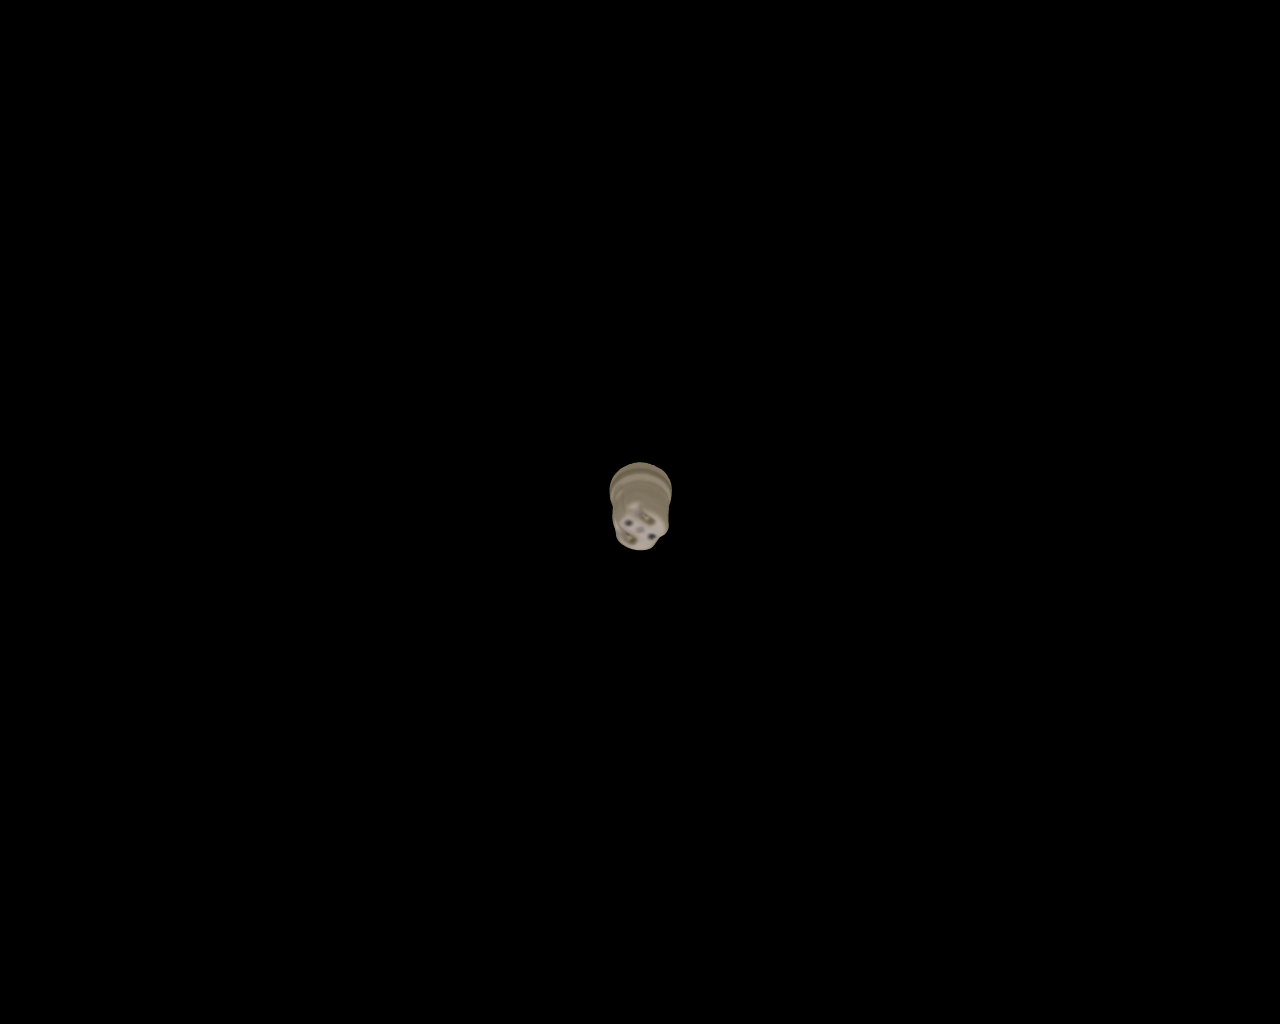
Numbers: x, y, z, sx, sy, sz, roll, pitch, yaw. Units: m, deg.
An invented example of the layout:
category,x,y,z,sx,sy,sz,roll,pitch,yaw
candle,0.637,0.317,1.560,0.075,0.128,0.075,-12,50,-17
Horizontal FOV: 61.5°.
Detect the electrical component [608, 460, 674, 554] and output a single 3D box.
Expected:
category,x,y,z,sx,sy,sz,roll,pitch,yaw
electrical component,0.001,-0.003,0.650,0.040,0.040,0.046,0,38,0
